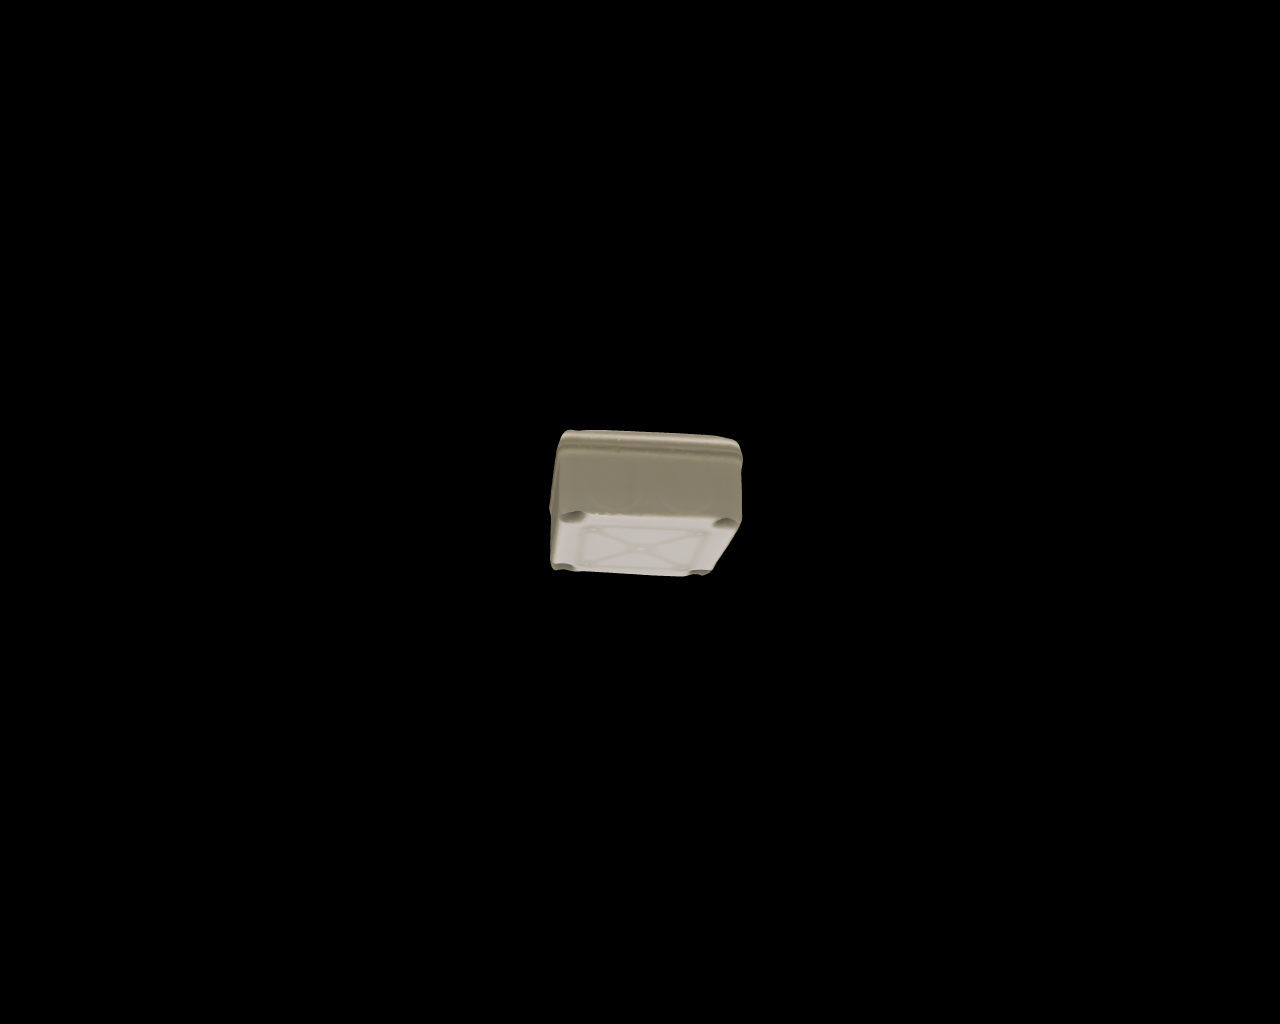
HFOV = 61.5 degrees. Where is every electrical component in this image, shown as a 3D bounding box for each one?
[{"bbox_3d":[0.001,-0.003,0.650,0.109,0.056,0.108,3,-22,-7],"label":"electrical component"}]
